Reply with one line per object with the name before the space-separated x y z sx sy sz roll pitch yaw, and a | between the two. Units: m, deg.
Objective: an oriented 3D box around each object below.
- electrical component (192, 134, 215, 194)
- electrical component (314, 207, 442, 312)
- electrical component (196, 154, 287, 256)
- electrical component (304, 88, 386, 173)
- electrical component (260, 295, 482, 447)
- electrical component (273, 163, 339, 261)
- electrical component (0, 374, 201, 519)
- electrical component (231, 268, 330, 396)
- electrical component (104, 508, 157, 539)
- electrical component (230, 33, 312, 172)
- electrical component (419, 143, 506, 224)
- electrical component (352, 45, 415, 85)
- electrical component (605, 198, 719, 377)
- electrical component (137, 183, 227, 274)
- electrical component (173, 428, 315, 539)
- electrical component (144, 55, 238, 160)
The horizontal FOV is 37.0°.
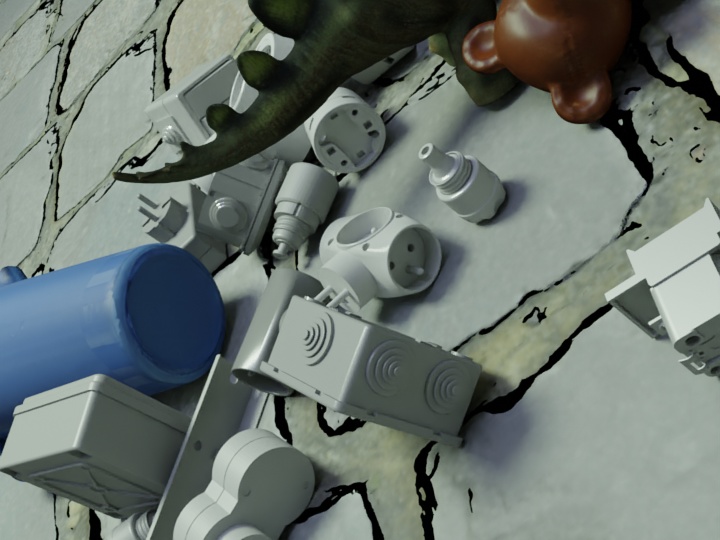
electrical component | -0.118 -0.087 0.924 0.047 0.055 0.055 -49 33 0
electrical component | 0.000 0.000 0.691 0.079 0.044 0.077 -42 27 -24
electrical component | -0.092 -0.055 0.840 0.080 0.051 0.080 -159 90 -84
electrical component | -0.013 -0.107 0.811 0.055 0.055 0.047 -47 30 10
electrical component | 0.007 0.054 0.596 0.100 0.100 0.048 18 87 56
electrical component | -0.045 -0.044 0.804 0.040 0.040 0.078 -3 58 50
electrical component | -0.174 0.126 0.748 0.109 0.109 0.056 -20 48 41
electrical component | -0.042 0.041 0.719 0.079 0.043 0.077 -7 55 49
electrical component | -0.144 0.179 0.729 0.061 0.035 0.035 -39 35 17
electrical component | -0.071 -0.139 0.872 0.108 0.060 0.108 -165 90 -70
electrical component | 0.060 -0.057 0.663 0.035 0.061 0.035 -32 39 30
electrical component | 0.008 -0.181 0.853 0.047 0.055 0.055 -40 35 27
electrical component | 0.161 0.010 0.494 0.081 0.042 0.063 -36 38 26
electrical component | -0.158 -0.038 0.908 0.047 0.076 0.083 -41 35 19
electrical component | -0.072 0.166 0.634 0.074 0.052 0.138 19 76 56
electrical component | -0.141 -0.143 0.969 0.061 0.061 0.096 -12 28 46
